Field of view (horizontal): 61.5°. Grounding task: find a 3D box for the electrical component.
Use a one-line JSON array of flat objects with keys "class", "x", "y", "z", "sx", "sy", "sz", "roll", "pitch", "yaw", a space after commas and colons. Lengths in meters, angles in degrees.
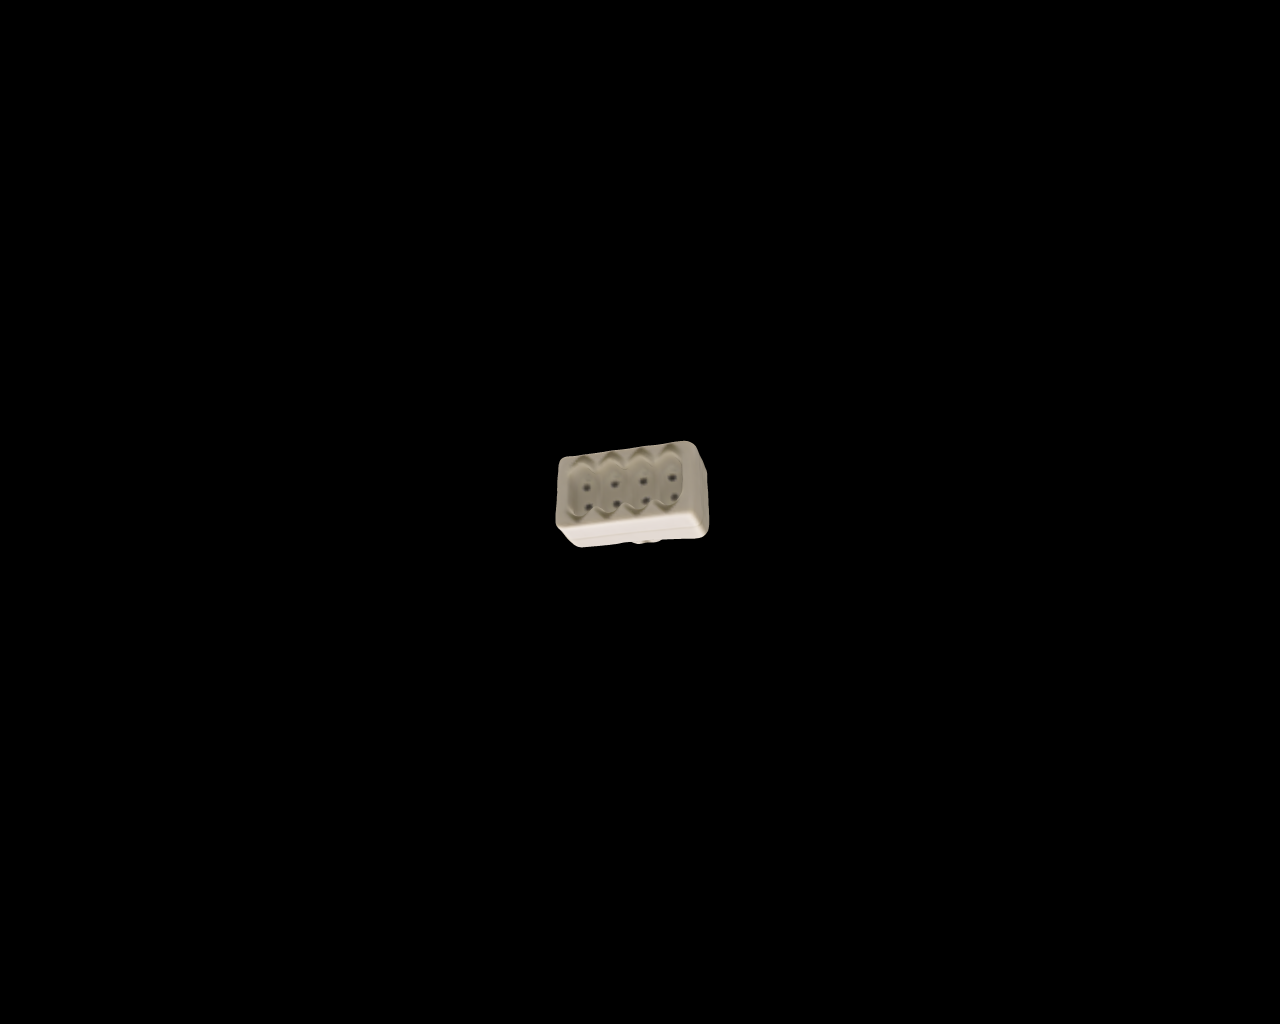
[{"class": "electrical component", "x": 0.001, "y": -0.003, "z": 0.650, "sx": 0.083, "sy": 0.047, "sz": 0.075, "roll": -6, "pitch": -23, "yaw": 14}]
